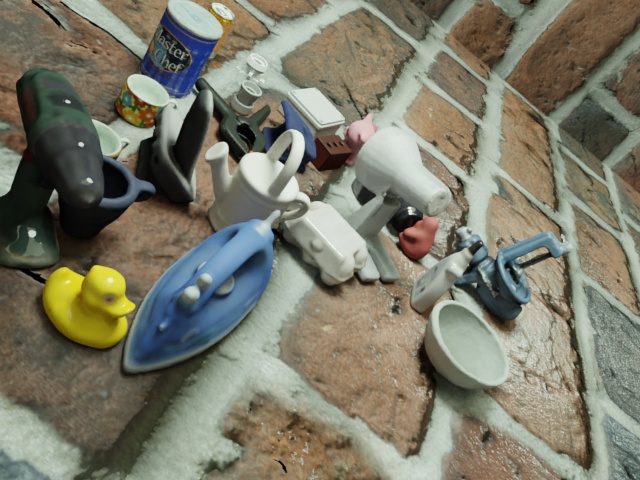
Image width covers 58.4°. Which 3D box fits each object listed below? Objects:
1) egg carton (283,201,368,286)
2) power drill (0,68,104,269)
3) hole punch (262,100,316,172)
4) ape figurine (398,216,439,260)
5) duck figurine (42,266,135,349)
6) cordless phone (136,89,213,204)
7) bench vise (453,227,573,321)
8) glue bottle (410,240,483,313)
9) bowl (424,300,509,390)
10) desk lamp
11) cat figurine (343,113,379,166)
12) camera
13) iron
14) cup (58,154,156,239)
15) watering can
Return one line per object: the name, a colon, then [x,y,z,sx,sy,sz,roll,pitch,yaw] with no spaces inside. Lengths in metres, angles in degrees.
egg carton: [0.009,0.003,0.965,0.150,0.069,0.107,47,35,8]
power drill: [-0.298,-0.066,0.622,0.076,0.208,0.229,4,49,-42]
hole punch: [-0.049,-0.205,1.119,0.101,0.091,0.108,18,41,-30]
ape figurine: [0.204,-0.012,1.150,0.078,0.092,0.076,18,41,-30]
duck figurine: [-0.251,0.061,0.636,0.104,0.086,0.078,40,34,-1]
cordless phone: [-0.195,-0.160,0.845,0.094,0.184,0.147,16,42,-32]
bench vise: [0.371,0.043,1.140,0.208,0.219,0.121,33,35,-12]
glue bottle: [0.230,0.058,1.028,0.037,0.173,0.078,36,35,-8]
bowl: [0.235,0.190,0.976,0.168,0.074,0.167,26,37,-21]
desk lamp: [0.126,-0.065,1.026,0.118,0.213,0.203,2,51,-43]
cat figurine: [0.090,-0.225,1.252,0.067,0.117,0.128,47,35,8]
camera: [0.159,-0.091,1.187,0.144,0.100,0.136,15,42,-33]
iron: [-0.134,0.053,0.710,0.118,0.141,0.259,41,34,-1]
cup: [-0.276,-0.047,0.722,0.118,0.094,0.091,3,50,-42]
watering can: [-0.089,-0.086,0.858,0.173,0.193,0.100,5,48,-41]
